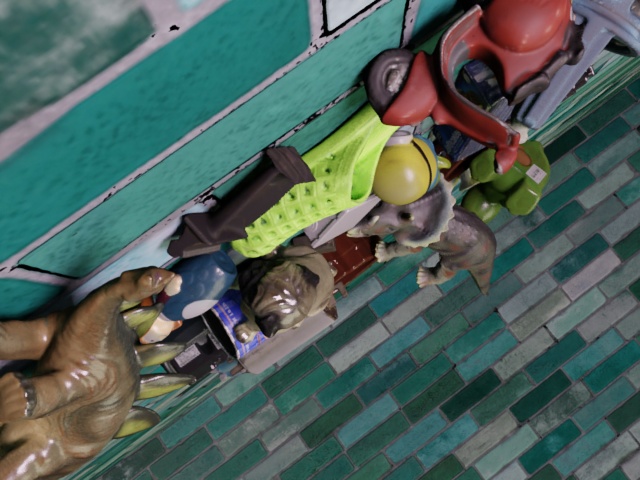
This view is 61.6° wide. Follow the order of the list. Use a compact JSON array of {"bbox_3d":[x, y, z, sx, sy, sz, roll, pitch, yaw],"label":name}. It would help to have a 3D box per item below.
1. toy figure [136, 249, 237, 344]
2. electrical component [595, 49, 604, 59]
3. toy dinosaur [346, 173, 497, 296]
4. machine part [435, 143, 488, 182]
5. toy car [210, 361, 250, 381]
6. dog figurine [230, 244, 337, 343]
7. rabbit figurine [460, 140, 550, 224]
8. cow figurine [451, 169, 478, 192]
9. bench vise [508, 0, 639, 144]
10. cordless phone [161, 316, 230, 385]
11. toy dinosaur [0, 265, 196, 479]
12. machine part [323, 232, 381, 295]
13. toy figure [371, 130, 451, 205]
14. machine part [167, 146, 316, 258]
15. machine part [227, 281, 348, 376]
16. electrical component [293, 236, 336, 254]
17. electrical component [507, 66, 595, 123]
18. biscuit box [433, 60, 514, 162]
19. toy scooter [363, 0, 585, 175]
[{"bbox_3d":[-0.157,0.066,0.563,0.154,0.058,0.064,-38,131,14],"label":"toy figure"},{"bbox_3d":[0.295,-0.237,0.664,0.119,0.075,0.047,-37,170,-25],"label":"electrical component"},{"bbox_3d":[0.214,-0.003,0.903,0.404,0.131,0.192,22,156,-28],"label":"toy dinosaur"},{"bbox_3d":[0.248,-0.163,0.906,0.179,0.056,0.179,-37,170,-8],"label":"machine part"},{"bbox_3d":[-0.185,0.203,1.014,0.103,0.109,0.161,-12,178,-9],"label":"toy car"},{"bbox_3d":[-0.023,0.053,0.626,0.172,0.121,0.191,-33,-173,-26],"label":"dog figurine"},{"bbox_3d":[0.300,-0.098,0.927,0.159,0.121,0.170,-52,177,-38],"label":"rabbit figurine"},{"bbox_3d":[0.283,-0.147,1.048,0.167,0.098,0.068,-21,-175,29],"label":"cow figurine"},{"bbox_3d":[0.249,-0.196,0.500,0.240,0.129,0.224,-61,-179,21],"label":"bench vise"},{"bbox_3d":[-0.189,0.158,0.867,0.146,0.088,0.184,-34,-179,-16],"label":"cordless phone"},{"bbox_3d":[-0.230,0.157,0.478,0.198,0.105,0.471,-5,148,-51],"label":"toy dinosaur"},{"bbox_3d":[0.012,0.052,1.003,0.201,0.087,0.201,-42,169,23],"label":"machine part"},{"bbox_3d":[0.111,-0.089,0.667,0.082,0.089,0.180,-49,165,18],"label":"toy figure"},{"bbox_3d":[-0.069,-0.028,0.477,0.139,0.039,0.084,-38,165,15],"label":"machine part"},{"bbox_3d":[-0.058,0.142,0.876,0.243,0.079,0.079,-37,170,13],"label":"machine part"},{"bbox_3d":[-0.003,-0.003,0.825,0.078,0.045,0.102,-9,172,10],"label":"electrical component"},{"bbox_3d":[0.293,-0.208,0.748,0.134,0.058,0.115,-33,-171,-25],"label":"electrical component"},{"bbox_3d":[0.202,-0.166,0.696,0.063,0.059,0.202,-29,169,-4],"label":"biscuit box"},{"bbox_3d":[0.138,-0.132,0.427,0.184,0.135,0.075,-39,168,4],"label":"toy scooter"}]
